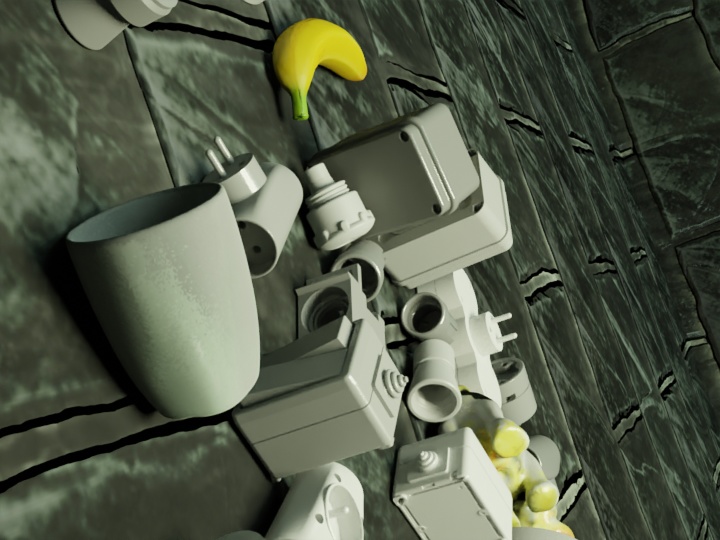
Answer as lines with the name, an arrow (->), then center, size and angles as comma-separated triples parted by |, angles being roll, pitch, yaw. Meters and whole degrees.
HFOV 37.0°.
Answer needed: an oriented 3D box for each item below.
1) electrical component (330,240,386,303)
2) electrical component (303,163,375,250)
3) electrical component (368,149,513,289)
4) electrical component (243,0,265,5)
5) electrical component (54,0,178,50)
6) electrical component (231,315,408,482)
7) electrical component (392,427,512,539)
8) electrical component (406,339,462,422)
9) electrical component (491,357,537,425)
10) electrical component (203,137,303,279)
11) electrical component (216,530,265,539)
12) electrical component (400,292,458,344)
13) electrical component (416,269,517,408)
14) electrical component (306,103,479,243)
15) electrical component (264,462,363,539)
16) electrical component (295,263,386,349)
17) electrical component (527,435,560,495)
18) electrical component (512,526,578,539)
electrical component -> 0.000, 0.000, 0.818 | 0.040, 0.040, 0.046 | 64, 17, -13
electrical component -> -0.021, -0.049, 0.804 | 0.062, 0.048, 0.048 | 63, 21, 1
electrical component -> 0.067, -0.041, 0.914 | 0.057, 0.113, 0.078 | 45, 32, -41
electrical component -> -0.085, -0.264, 0.849 | 0.099, 0.064, 0.099 | -23, 90, -82
electrical component -> -0.137, -0.155, 0.605 | 0.045, 0.055, 0.045 | 50, 29, -41
electrical component -> -0.019, 0.071, 0.628 | 0.061, 0.096, 0.061 | 59, 23, -23
electrical component -> 0.067, 0.162, 0.802 | 0.096, 0.062, 0.061 | 58, 24, -28
electrical component -> 0.061, 0.087, 0.883 | 0.044, 0.044, 0.065 | 58, 19, -27
electrical component -> 0.136, 0.117, 1.018 | 0.055, 0.055, 0.047 | -63, 133, -62
electrical component -> -0.073, -0.047, 0.677 | 0.079, 0.043, 0.077 | 60, 23, -24
electrical component -> -0.072, 0.168, 0.476 | 0.073, 0.052, 0.138 | 59, 23, -26
electrical component -> 0.061, 0.045, 0.923 | 0.046, 0.040, 0.040 | 44, 32, -58
electrical component -> 0.104, 0.060, 0.963 | 0.052, 0.074, 0.138 | 25, 48, -61
electrical component -> 0.024, -0.073, 0.830 | 0.057, 0.113, 0.078 | -39, 108, -48
electrical component -> -0.019, 0.163, 0.617 | 0.079, 0.044, 0.077 | 63, 22, -15
electrical component -> -0.012, 0.041, 0.749 | 0.063, 0.042, 0.081 | 51, 29, -47
electrical component -> 0.167, 0.201, 1.028 | 0.077, 0.044, 0.079 | 5, 66, -67
electrical component -> 0.135, 0.242, 0.847 | 0.099, 0.099, 0.064 | 59, 30, -25
